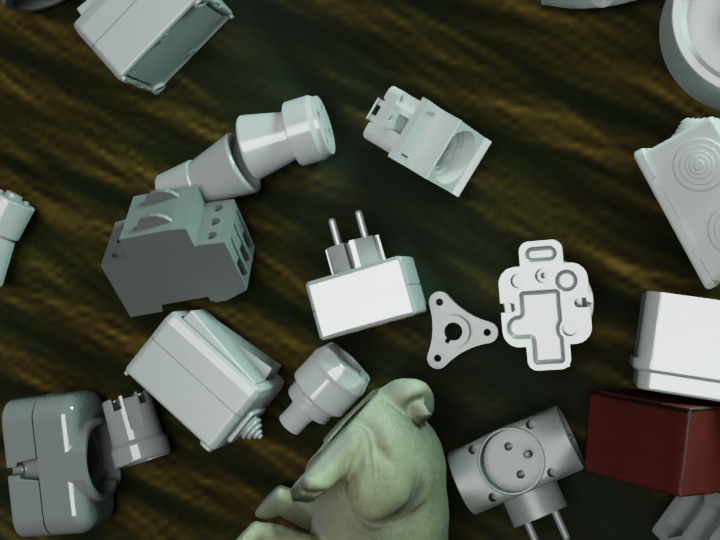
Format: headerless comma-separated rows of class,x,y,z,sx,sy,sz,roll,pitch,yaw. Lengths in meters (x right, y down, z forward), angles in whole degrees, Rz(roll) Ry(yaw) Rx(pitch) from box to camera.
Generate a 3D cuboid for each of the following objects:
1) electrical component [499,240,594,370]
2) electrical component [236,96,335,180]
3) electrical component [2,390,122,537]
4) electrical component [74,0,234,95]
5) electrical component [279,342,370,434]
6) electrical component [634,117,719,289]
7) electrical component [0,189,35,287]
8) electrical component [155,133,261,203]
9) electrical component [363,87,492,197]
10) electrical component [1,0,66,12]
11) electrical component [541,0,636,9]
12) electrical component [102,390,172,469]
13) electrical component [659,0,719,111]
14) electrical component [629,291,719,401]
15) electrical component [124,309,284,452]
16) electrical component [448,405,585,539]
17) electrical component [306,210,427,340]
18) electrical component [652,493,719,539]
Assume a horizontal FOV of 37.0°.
electrical component,0.118,0.021,0.675,0.058,0.057,0.078,-5,89,13
electrical component,-0.049,-0.089,0.719,0.055,0.045,0.045,-15,87,12
electrical component,-0.206,0.134,0.749,0.059,0.054,0.095,-7,89,12
electrical component,-0.137,-0.176,0.729,0.096,0.062,0.061,-43,82,9
electrical component,-0.027,0.082,0.715,0.043,0.043,0.062,44,100,9
electrical component,0.211,-0.042,0.634,0.048,0.100,0.099,-30,84,24
electrical component,-0.262,-0.026,0.769,0.044,0.044,0.065,29,91,11
electrical component,-0.106,-0.061,0.734,0.065,0.044,0.044,-23,85,17
electrical component,0.041,-0.084,0.687,0.064,0.081,0.042,37,98,33
electrical component,-0.196,-0.239,0.747,0.138,0.052,0.073,-19,86,12
electrical component,0.147,-0.200,0.658,0.077,0.079,0.043,-4,66,13
electrical component,-0.156,0.110,0.746,0.040,0.040,0.046,-20,81,12
electrical component,0.237,-0.151,0.646,0.108,0.060,0.108,0,90,13
electrical component,0.222,0.049,0.642,0.113,0.078,0.057,8,89,12
electrical component,-0.096,0.073,0.720,0.096,0.062,0.061,41,98,10
electrical component,0.106,0.137,0.682,0.077,0.044,0.079,-26,76,11
electrical component,0.000,0.000,0.706,0.066,0.047,0.076,-16,87,12
electrical component,0.235,0.173,0.646,0.076,0.083,0.047,30,98,-28
